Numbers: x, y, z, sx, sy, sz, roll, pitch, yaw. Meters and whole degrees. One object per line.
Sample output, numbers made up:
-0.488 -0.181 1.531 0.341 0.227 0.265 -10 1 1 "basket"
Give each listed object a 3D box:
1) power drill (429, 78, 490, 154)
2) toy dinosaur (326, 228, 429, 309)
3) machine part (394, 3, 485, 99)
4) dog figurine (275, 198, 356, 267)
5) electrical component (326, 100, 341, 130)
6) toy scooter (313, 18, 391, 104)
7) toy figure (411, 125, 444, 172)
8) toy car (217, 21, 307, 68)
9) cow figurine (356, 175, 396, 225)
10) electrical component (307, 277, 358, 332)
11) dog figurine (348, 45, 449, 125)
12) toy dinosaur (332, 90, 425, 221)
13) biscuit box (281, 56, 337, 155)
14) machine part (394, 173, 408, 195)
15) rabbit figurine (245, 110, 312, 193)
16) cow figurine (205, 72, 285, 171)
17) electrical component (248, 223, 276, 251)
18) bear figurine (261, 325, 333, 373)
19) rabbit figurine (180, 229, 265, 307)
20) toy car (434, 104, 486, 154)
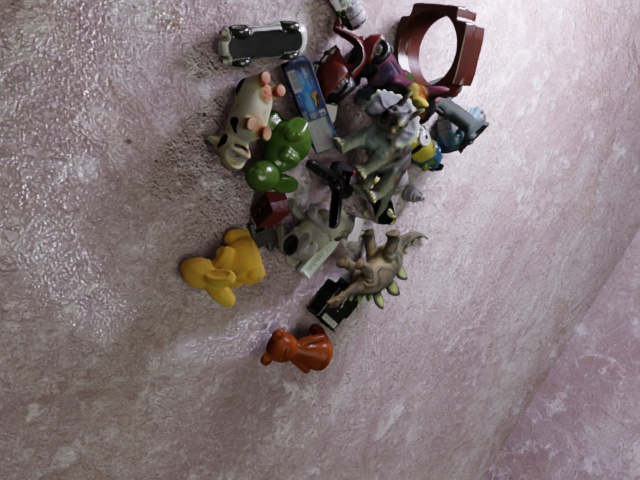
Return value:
0.321 -0.321 1.391 0.232 0.207 0.086 -39 165 -29 "power drill"
0.175 0.065 1.501 0.471 0.105 0.198 -38 128 -34 "toy dinosaur"
0.275 -0.445 1.268 0.087 0.201 0.201 -10 117 -39 "machine part"
0.000 -0.005 1.316 0.190 0.121 0.172 20 99 -46 "dog figurine"
0.011 -0.287 1.237 0.078 0.045 0.102 1 111 -10 "electrical component"
0.050 -0.396 1.164 0.184 0.075 0.135 -43 94 8 "toy scooter"
0.276 -0.242 1.457 0.089 0.082 0.180 -37 143 12 "toy figure"
-0.113 -0.392 1.068 0.202 0.056 0.073 -20 129 -31 "toy car"
0.148 -0.113 1.402 0.068 0.098 0.167 -35 130 -15 "cow figurine"
0.041 0.172 1.485 0.134 0.058 0.114 -50 136 -10 "electrical component"
0.180 -0.359 1.220 0.108 0.219 0.191 -38 132 -24 "dog figurine"
0.152 -0.192 1.222 0.192 0.131 0.404 -36 157 -2 "toy dinosaur"
-0.021 -0.291 1.163 0.059 0.063 0.202 -22 119 0 "biscuit box"
0.180 -0.219 1.391 0.079 0.079 0.242 -33 131 -23 "machine part"
-0.104 -0.168 1.150 0.170 0.121 0.159 -56 159 -23 "rabbit figurine"
-0.157 -0.234 1.080 0.085 0.127 0.195 22 82 -45 "cow figurine"
-0.138 -0.007 1.265 0.063 0.021 0.093 -29 129 -26 "electrical component"
-0.068 0.284 1.429 0.196 0.132 0.120 17 99 -26 "bear figurine"
-0.214 0.071 1.170 0.173 0.162 0.121 -7 130 -19 "rabbit figurine"
0.383 -0.324 1.495 0.102 0.109 0.161 44 72 -24 "toy car"
